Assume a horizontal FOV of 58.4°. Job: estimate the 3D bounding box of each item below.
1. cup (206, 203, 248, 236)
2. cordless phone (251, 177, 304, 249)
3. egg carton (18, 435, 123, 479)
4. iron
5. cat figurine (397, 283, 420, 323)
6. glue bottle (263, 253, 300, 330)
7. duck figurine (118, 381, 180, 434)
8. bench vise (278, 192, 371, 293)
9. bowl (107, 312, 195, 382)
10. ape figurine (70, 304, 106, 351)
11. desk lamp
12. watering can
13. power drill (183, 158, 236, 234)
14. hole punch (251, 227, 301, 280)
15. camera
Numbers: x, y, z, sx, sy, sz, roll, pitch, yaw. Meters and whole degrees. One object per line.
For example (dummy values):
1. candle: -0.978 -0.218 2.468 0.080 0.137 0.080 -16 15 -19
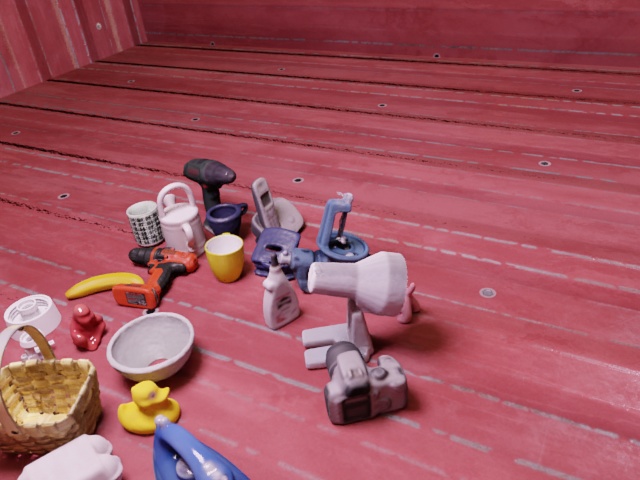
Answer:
1. cup: -0.231 -0.041 1.481 0.118 0.095 0.091 -30 40 -32
2. cordless phone: -0.115 -0.085 1.448 0.094 0.185 0.148 11 37 25
3. egg carton: -0.389 0.374 0.892 0.151 0.069 0.107 -27 38 -29
4. iron: -0.194 0.334 0.857 0.119 0.142 0.257 -32 41 -34
5. cat figurine: 0.141 0.098 1.189 0.127 0.118 0.067 14 38 27
6. glue bottle: -0.085 0.099 1.171 0.078 0.173 0.037 -29 40 -32
7. duck figurine: -0.304 0.285 1.001 0.104 0.086 0.077 -7 33 -2
8. bench vise: 0.017 0.010 1.250 0.208 0.220 0.121 -21 36 -21
9. bowl: -0.320 0.220 1.112 0.167 0.075 0.167 -4 33 3
10. ape figurine: -0.489 0.175 1.193 0.075 0.092 0.078 22 42 35
11. desk lamp: 0.060 0.125 1.071 0.203 0.214 0.117 -8 33 -4
12. watering can: -0.355 -0.056 1.433 0.172 0.194 0.101 20 41 34
13. power drill: -0.275 -0.120 1.504 0.076 0.209 0.228 -29 40 -31
14. hole punch: -0.100 0.031 1.353 0.108 0.091 0.101 8 36 21
15. camera: 0.069 0.233 1.009 0.143 0.101 0.136 -11 33 -8
